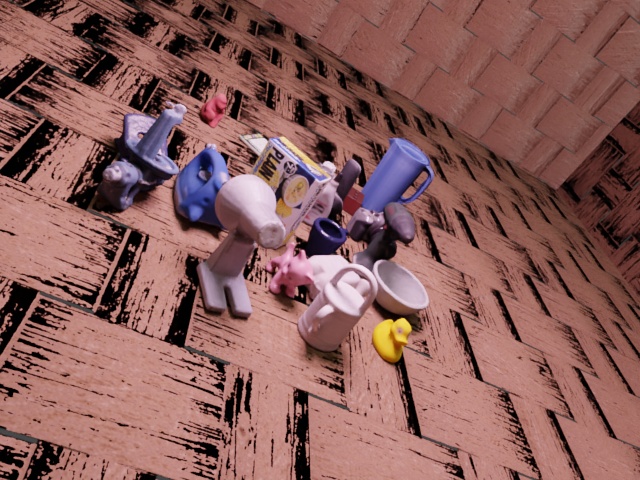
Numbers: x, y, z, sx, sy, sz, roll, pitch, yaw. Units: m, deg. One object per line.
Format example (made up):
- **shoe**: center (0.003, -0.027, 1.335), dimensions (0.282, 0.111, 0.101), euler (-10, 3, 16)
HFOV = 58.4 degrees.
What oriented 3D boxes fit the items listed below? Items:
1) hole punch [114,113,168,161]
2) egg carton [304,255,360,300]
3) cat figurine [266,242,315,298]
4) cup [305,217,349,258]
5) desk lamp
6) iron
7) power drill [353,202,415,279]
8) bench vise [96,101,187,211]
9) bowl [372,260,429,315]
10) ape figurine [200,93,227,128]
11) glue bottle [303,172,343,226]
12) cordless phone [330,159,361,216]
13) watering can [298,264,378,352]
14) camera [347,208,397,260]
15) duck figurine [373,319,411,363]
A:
- **hole punch**: center (-0.404, -0.226, 1.319), dimensions (0.109, 0.091, 0.101), euler (9, 38, -41)
- **egg carton**: center (0.023, 0.088, 1.334), dimensions (0.151, 0.069, 0.107), euler (-1, 45, -48)
- **cat figurine**: center (-0.058, 0.060, 1.236), dimensions (0.067, 0.117, 0.127), euler (19, 32, -29)
- **cup**: center (0.013, 0.005, 1.424), dimensions (0.118, 0.095, 0.091), euler (-3, 47, -50)
- **desk lamp**: center (-0.148, 0.005, 1.118), dimensions (0.118, 0.213, 0.202), euler (14, 34, -35)
- **iron**: center (-0.256, -0.144, 1.304), dimensions (0.119, 0.141, 0.257), euler (15, 34, -34)
- **power drill**: center (0.170, 0.005, 1.478), dimensions (0.076, 0.208, 0.229), euler (29, 29, -13)
- **bench vise**: center (-0.343, -0.167, 1.159), dimensions (0.122, 0.219, 0.207), euler (29, 29, -13)
- **bowl**: center (0.186, 0.132, 1.443), dimensions (0.168, 0.074, 0.167), euler (27, 29, -16)
- **ape figurine**: center (-0.304, -0.387, 1.677), dimensions (0.076, 0.092, 0.078), euler (47, 30, 21)
- **glue bottle**: center (0.011, -0.112, 1.518), dimensions (0.078, 0.173, 0.037), euler (27, 29, -15)
- **cordless phone**: center (0.033, -0.172, 1.623), dimensions (0.147, 0.185, 0.094), euler (45, 29, 18)
- **watering can**: center (0.046, 0.126, 1.169), dimensions (0.101, 0.194, 0.173), euler (34, 28, -3)
- **camera**: center (0.166, -0.018, 1.624), dimensions (0.143, 0.100, 0.136), euler (22, 31, -24)
- **duck figurine**: center (0.170, 0.212, 1.289), dimensions (0.078, 0.086, 0.104), euler (24, 30, -22)
